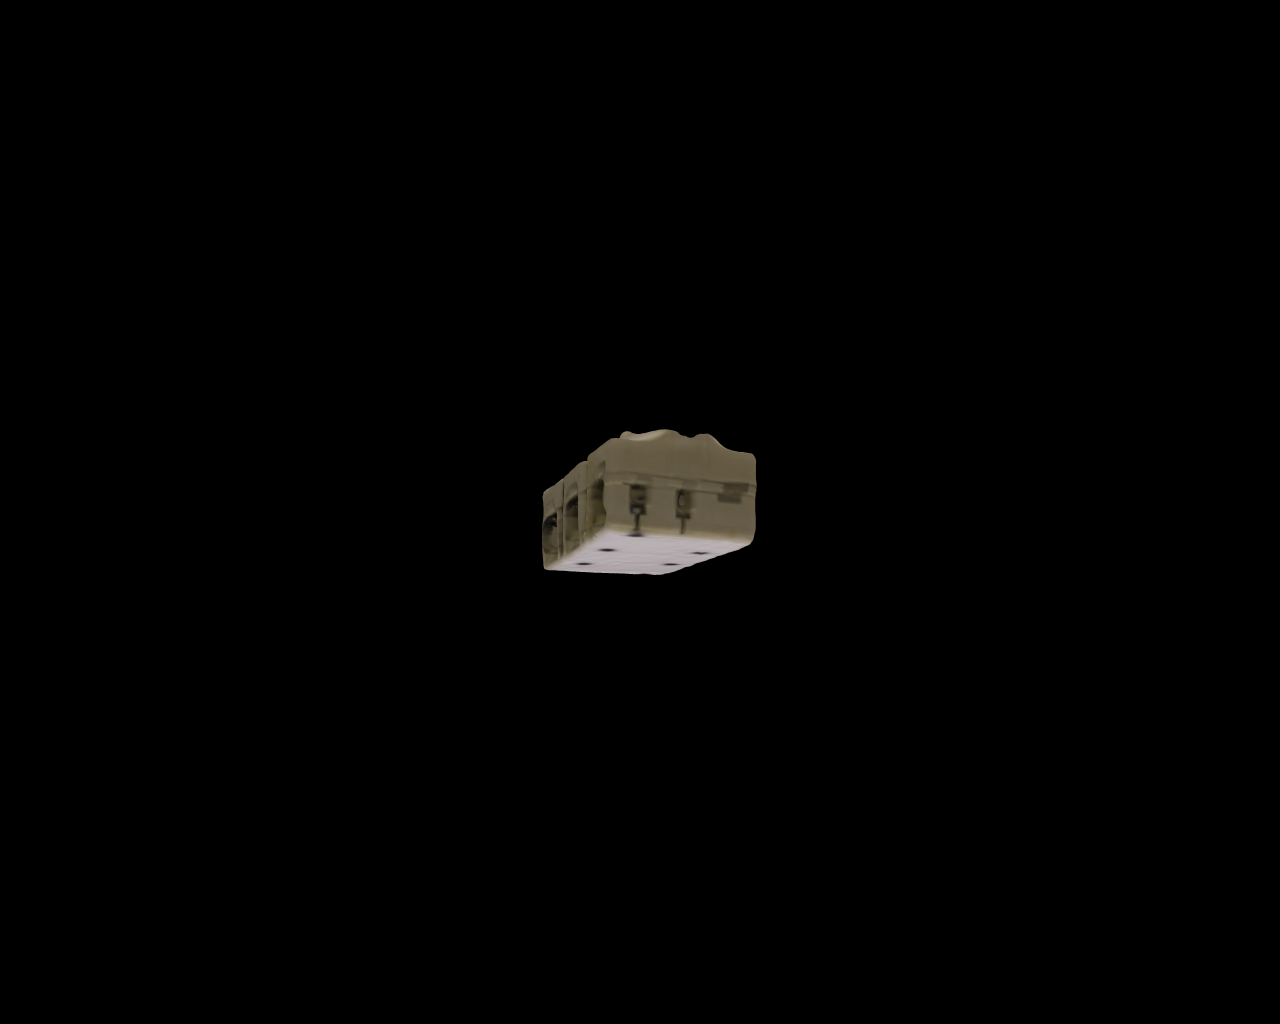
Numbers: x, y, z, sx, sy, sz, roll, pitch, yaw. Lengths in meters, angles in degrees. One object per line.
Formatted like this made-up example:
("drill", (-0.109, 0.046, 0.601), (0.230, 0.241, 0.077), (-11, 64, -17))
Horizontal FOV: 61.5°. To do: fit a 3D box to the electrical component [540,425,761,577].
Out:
("electrical component", (0.001, -0.003, 0.650), (0.089, 0.062, 0.150), (4, -12, -19))
